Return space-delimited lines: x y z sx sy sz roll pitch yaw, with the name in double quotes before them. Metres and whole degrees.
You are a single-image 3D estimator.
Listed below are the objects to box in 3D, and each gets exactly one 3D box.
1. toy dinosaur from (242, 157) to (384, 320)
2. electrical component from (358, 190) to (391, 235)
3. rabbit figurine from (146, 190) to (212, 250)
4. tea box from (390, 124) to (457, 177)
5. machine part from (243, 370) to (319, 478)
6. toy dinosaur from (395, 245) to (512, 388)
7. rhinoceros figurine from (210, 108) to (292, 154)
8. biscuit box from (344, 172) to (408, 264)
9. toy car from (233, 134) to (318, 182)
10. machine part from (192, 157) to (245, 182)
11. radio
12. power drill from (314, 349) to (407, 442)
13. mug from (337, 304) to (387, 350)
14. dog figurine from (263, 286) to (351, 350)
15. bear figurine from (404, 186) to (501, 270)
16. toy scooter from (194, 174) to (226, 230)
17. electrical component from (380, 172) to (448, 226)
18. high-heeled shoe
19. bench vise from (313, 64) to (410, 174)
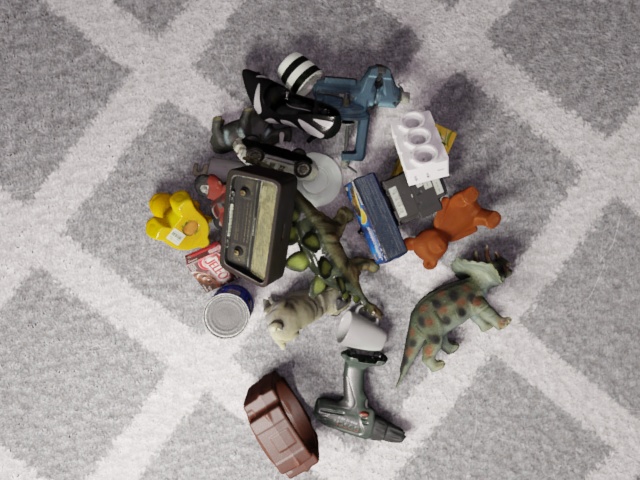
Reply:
"toy dinosaur" -0.002 -0.004 1.194 0.105 0.198 0.471 -31 97 38
"electrical component" 0.141 -0.060 1.282 0.075 0.048 0.119 14 92 -4
"rabbit figurine" -0.318 -0.055 1.216 0.162 0.173 0.122 29 93 -49
"tea box" 0.240 -0.191 1.271 0.098 0.068 0.169 22 92 -5
"machine part" -0.087 0.414 1.217 0.087 0.201 0.201 -32 95 2
"toy dinosaur" 0.299 0.173 1.274 0.405 0.131 0.192 -35 82 3
"rhinoceros figurine" -0.161 -0.246 1.244 0.190 0.073 0.112 -8 92 -3
"biscuit box" 0.126 -0.047 1.219 0.063 0.059 0.202 -23 90 -19
"toy car" -0.098 -0.182 1.202 0.202 0.074 0.056 12 123 -24
"machine part" -0.174 -0.141 1.246 0.243 0.079 0.079 10 92 -5
"radio" -0.129 -0.033 1.091 0.131 0.073 0.229 20 113 24
"power drill" 0.109 0.373 1.293 0.232 0.086 0.207 9 100 -1
"mug" 0.108 0.212 1.284 0.107 0.081 0.109 23 84 -15
"dog figurine" -0.023 0.158 1.228 0.191 0.172 0.121 -20 105 5
"bear figurine" 0.300 -0.023 1.254 0.196 0.132 0.120 -44 101 -6
"toy scooter" -0.188 -0.082 1.200 0.135 0.183 0.075 -1 55 15
"electrical component" 0.216 -0.105 1.212 0.134 0.058 0.114 -21 98 0
"high-heeled shoe" -0.064 -0.305 1.165 0.248 0.145 0.086 42 61 -7
"bench vise" 0.091 -0.281 1.239 0.224 0.129 0.240 -1 114 -12
